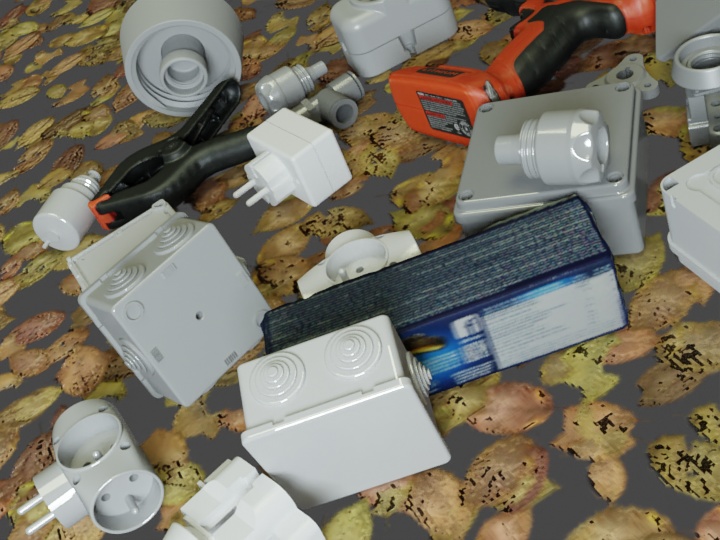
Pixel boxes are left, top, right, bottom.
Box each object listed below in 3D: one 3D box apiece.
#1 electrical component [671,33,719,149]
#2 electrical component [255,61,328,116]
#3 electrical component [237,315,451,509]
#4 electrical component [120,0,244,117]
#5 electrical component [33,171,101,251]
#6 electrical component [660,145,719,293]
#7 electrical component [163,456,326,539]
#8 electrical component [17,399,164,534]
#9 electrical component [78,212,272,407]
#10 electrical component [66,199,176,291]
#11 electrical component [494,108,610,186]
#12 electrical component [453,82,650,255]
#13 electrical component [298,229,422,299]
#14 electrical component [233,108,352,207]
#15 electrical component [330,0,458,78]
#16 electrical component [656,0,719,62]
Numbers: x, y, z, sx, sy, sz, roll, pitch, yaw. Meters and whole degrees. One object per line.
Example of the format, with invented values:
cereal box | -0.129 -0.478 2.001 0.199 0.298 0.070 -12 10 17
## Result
electrical component | 0.227 -0.117 0.689 0.048 0.055 0.066 -7 42 21
electrical component | -0.055 -0.156 0.900 0.061 0.035 0.035 -32 39 -14
electrical component | -0.009 0.075 0.562 0.100 0.099 0.048 -20 52 7
electrical component | -0.153 -0.182 0.928 0.108 0.108 0.060 -19 45 8
electrical component | -0.232 -0.051 0.869 0.040 0.040 0.078 -3 43 25
electrical component | 0.233 -0.036 0.591 0.113 0.057 0.078 -30 39 -7
electrical component | -0.063 0.138 0.550 0.057 0.058 0.078 -41 42 -24
electrical component | -0.164 0.124 0.629 0.079 0.044 0.077 -35 39 -12
electrical component | -0.111 0.025 0.673 0.100 0.099 0.048 -44 29 -22
electrical component | -0.141 0.002 0.743 0.096 0.061 0.062 -34 39 -11
electrical component | 0.108 -0.070 0.614 0.062 0.043 0.043 1 45 30
electrical component | 0.124 -0.060 0.678 0.109 0.056 0.108 -6 42 23
electrical component | 0.000 0.000 0.684 0.077 0.044 0.079 -24 39 0
electrical component | -0.059 -0.073 0.797 0.077 0.047 0.066 -39 41 -17
electrical component | 0.027 -0.213 0.902 0.095 0.059 0.053 -28 39 -4
electrical component | 0.243 -0.190 0.717 0.100 0.048 0.099 144 134 -64
